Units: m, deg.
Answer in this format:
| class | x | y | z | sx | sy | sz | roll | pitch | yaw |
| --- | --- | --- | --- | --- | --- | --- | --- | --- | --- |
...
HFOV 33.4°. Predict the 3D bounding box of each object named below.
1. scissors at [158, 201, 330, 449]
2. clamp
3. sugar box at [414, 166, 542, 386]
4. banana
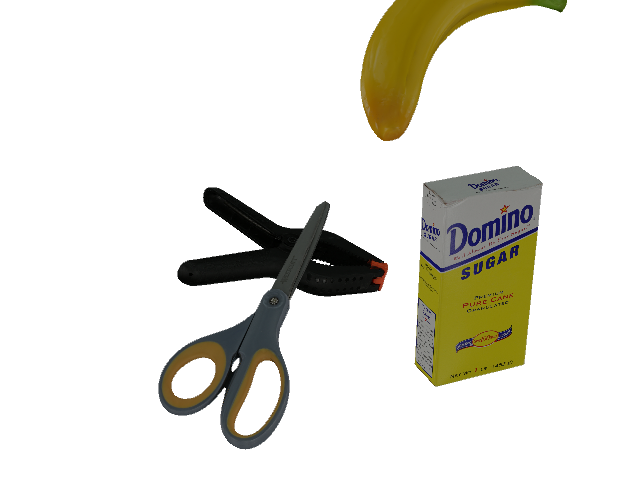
| class | x | y | z | sx | sy | sz | roll | pitch | yaw |
| --- | --- | --- | --- | --- | --- | --- | --- | --- | --- |
| scissors | -0.052 | 0.050 | 0.735 | 0.096 | 0.201 | 0.016 | 2 | -38 | 8 |
| clamp | -0.038 | 0.018 | 1.071 | 0.210 | 0.036 | 0.164 | 17 | 33 | 2 |
| sugar box | 0.131 | 0.031 | 0.897 | 0.093 | 0.176 | 0.048 | -12 | 31 | -20 |
| banana | 0.073 | -0.126 | 0.628 | 0.070 | 0.037 | 0.197 | 32 | 52 | 23 |
